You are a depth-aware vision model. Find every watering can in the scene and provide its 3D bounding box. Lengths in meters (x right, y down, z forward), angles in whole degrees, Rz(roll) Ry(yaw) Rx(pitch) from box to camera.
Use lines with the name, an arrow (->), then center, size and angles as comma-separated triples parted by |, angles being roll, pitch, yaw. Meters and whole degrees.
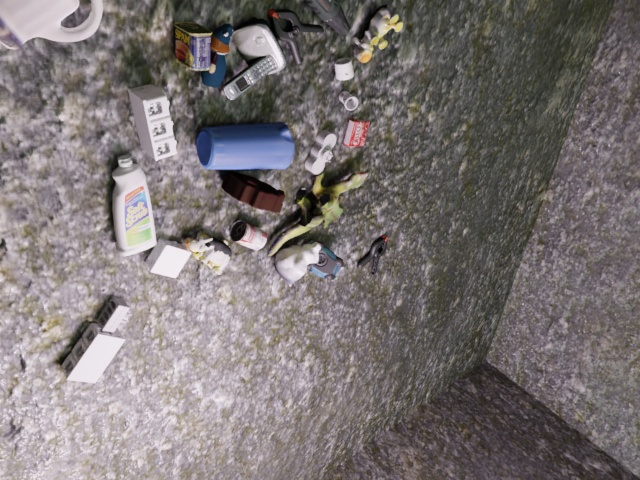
watering can -> -0.535, -0.479, 0.883 | 0.226, 0.105, 0.340 | -43, 140, -11

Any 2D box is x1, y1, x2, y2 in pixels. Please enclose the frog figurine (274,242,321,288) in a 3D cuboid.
frog figurine -> -0.071, 0.061, 1.720 | 0.158, 0.140, 0.121 | -42, 114, 16

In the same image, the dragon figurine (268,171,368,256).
dragon figurine -> 0.005, -0.087, 1.736 | 0.408, 0.124, 0.240 | -49, 151, 8
